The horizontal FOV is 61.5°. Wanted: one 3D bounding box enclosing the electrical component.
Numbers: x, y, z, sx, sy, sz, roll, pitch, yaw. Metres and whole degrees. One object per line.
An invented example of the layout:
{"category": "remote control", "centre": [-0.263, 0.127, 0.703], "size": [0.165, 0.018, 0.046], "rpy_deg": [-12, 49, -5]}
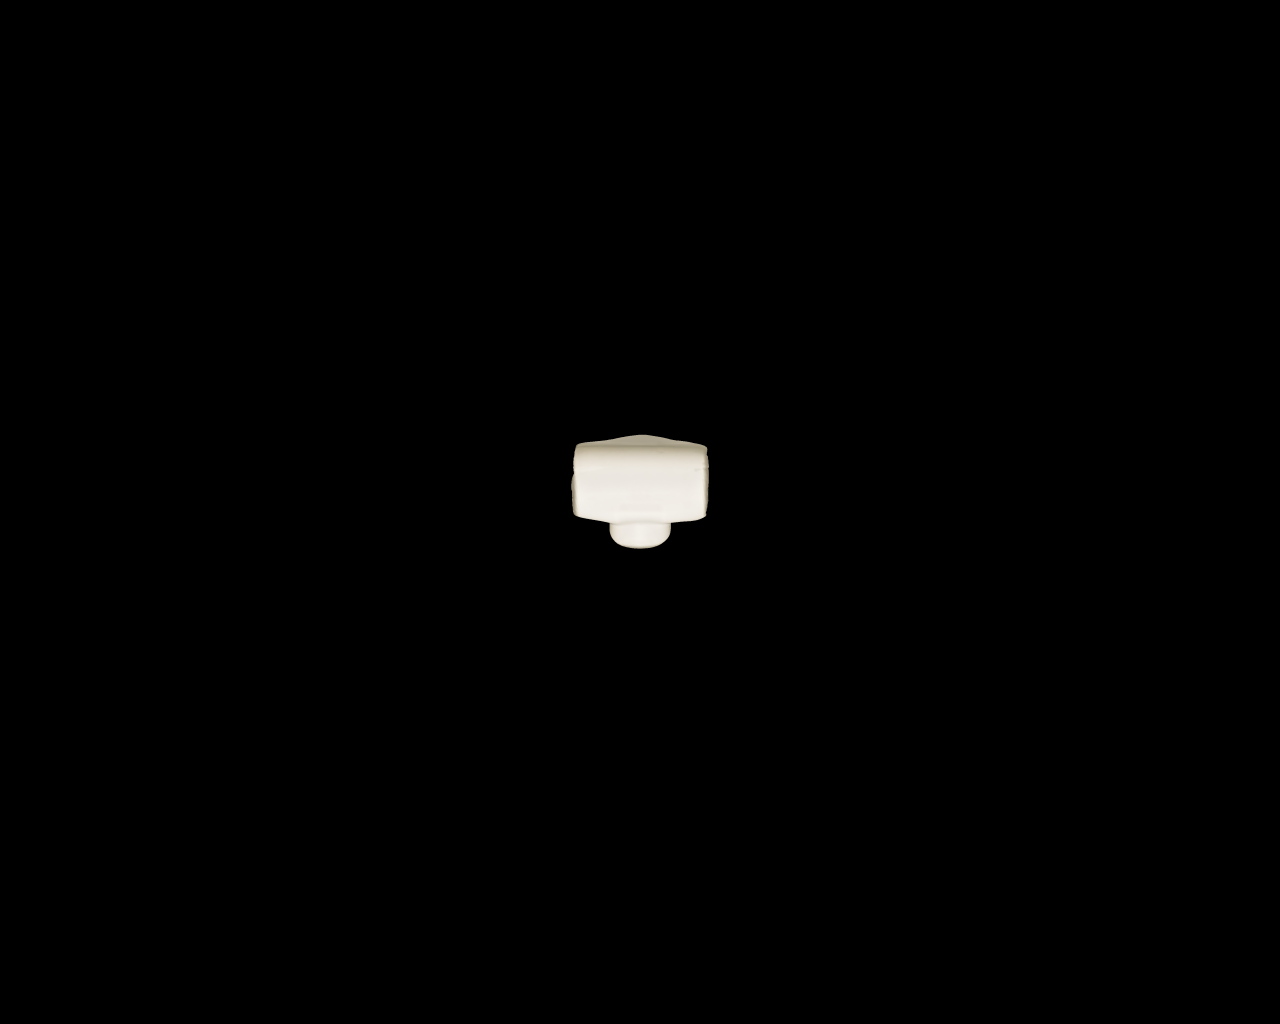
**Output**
{"category": "electrical component", "centre": [0.001, -0.003, 0.650], "size": [0.077, 0.079, 0.043], "rpy_deg": [0, 25, 0]}
